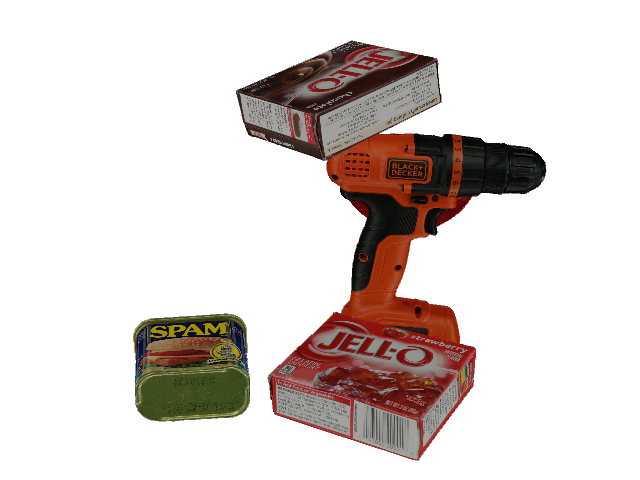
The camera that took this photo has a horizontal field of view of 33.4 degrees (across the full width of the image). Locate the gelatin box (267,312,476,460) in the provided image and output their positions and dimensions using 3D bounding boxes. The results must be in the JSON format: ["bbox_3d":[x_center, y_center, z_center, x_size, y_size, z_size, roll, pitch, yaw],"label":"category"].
[{"bbox_3d":[0.028,0.074,0.570,0.089,0.030,0.073,13,30,27],"label":"gelatin box"}]

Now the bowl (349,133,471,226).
[{"bbox_3d":[0.089,-0.054,1.106,0.162,0.055,0.162,3,29,-2],"label":"bowl"}]

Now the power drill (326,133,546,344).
[{"bbox_3d":[0.092,0.000,0.917,0.184,0.188,0.057,5,16,1],"label":"power drill"}]

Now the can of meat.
[{"bbox_3d":[-0.112,0.111,0.927,0.102,0.057,0.084,-3,28,-6],"label":"can of meat"}]

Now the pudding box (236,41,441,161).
[{"bbox_3d":[0.014,-0.099,0.738,0.113,0.039,0.090,-31,33,-29],"label":"pudding box"}]
